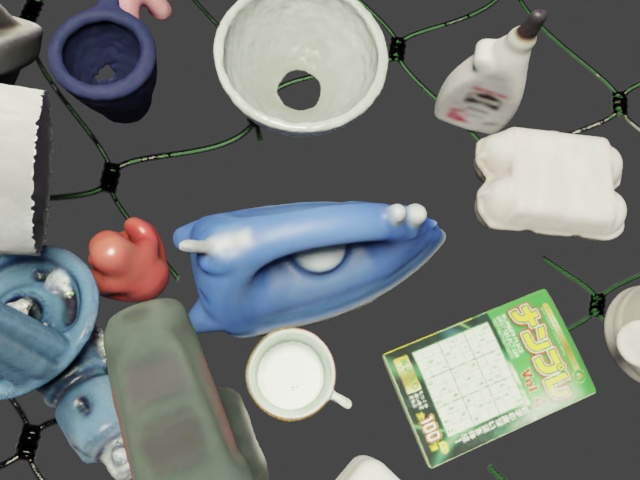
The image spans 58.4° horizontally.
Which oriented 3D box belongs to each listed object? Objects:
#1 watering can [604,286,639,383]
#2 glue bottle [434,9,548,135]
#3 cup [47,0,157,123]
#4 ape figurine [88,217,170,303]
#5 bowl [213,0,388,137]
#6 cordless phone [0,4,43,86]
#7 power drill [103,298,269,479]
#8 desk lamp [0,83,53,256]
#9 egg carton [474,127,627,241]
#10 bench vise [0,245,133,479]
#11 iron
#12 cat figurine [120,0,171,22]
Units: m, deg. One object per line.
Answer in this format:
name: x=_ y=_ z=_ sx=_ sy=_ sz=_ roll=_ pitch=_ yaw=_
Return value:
watering can: x=0.330 y=0.073 z=0.475 sx=0.173 sy=0.194 sz=0.101 roll=-33 pitch=79 yaw=-14
glue bottle: x=0.166 y=-0.157 z=0.536 sx=0.078 sy=0.173 sz=0.037 roll=12 pitch=73 yaw=-2
cup: x=-0.194 y=-0.165 z=0.542 sx=0.092 sy=0.095 sz=0.118 roll=-1 pitch=74 yaw=-6
ape figurine: x=-0.170 y=0.017 z=0.493 sx=0.078 sy=0.092 sz=0.076 roll=-39 pitch=81 yaw=-15
bowl: x=-0.020 y=-0.168 z=0.572 sx=0.167 sy=0.074 sz=0.167 roll=2 pitch=74 yaw=-5
cordless phone: x=-0.343 y=-0.213 z=0.494 sx=0.147 sy=0.185 sz=0.094 roll=11 pitch=73 yaw=-2
power drill: x=-0.080 y=0.159 z=0.400 sx=0.076 sy=0.208 sz=0.229 roll=-22 pitch=77 yaw=-11
desk lamp: x=-0.284 y=-0.035 z=0.433 sx=0.203 sy=0.213 sz=0.118 roll=-1 pitch=74 yaw=-6
egg carton: x=0.225 y=-0.054 z=0.567 sx=0.150 sy=0.069 sz=0.107 roll=5 pitch=73 yaw=-4
bench vise: x=-0.192 y=0.072 z=0.408 sx=0.207 sy=0.219 sz=0.121 roll=32 pitch=73 yaw=4
iron: x=0.004 y=0.002 z=0.490 sx=0.258 sy=0.141 sz=0.118 roll=-12 pitch=75 yaw=-9
cat figurine: x=-0.213 y=-0.284 z=0.563 sx=0.067 sy=0.117 sz=0.127 roll=-43 pitch=82 yaw=-15
